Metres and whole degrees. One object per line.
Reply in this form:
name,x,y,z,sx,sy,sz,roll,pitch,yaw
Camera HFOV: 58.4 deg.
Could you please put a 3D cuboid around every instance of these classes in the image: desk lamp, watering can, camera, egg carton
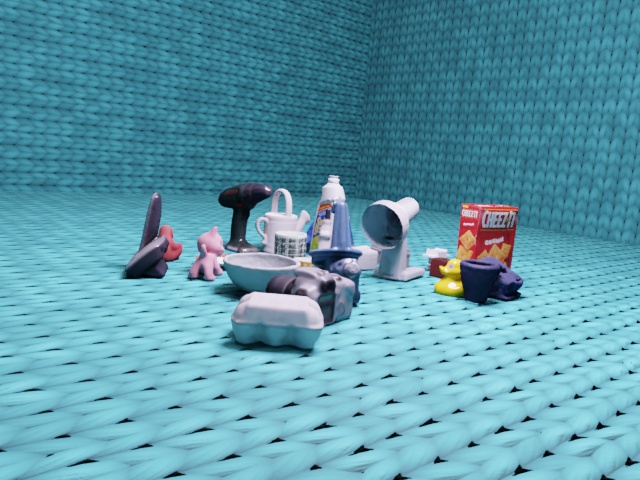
desk lamp,0.197,-0.004,1.500,0.117,0.213,0.204,11,10,33
watering can,-0.113,-0.058,1.736,0.100,0.194,0.173,11,11,33
camera,-0.024,0.097,1.087,0.136,0.101,0.144,12,11,37
egg carton,-0.069,0.131,0.942,0.150,0.069,0.107,5,9,-2

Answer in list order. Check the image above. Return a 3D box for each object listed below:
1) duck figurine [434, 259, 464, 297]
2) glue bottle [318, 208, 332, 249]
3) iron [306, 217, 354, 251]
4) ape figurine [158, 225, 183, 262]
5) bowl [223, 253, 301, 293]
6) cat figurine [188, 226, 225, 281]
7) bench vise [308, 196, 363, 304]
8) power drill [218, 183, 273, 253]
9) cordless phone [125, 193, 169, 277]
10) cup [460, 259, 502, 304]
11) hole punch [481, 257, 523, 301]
duck figurine,0.333,0.090,1.390,0.104,0.086,0.077,5,9,0
glue bottle,0.013,0.005,1.467,0.037,0.173,0.078,6,9,3
iron,0.048,-0.032,1.833,0.118,0.141,0.259,10,10,29
ape figurine,-0.399,0.007,1.486,0.077,0.092,0.076,8,9,21
bowl,-0.127,0.078,1.239,0.167,0.075,0.167,5,9,-1
cat figurine,-0.264,0.027,1.352,0.067,0.118,0.128,5,9,2
bench vise,0.055,0.020,1.244,0.122,0.220,0.206,-1,10,-32
power drill,-0.222,-0.069,1.699,0.076,0.208,0.228,-4,12,-44
cordless phone,-0.393,-0.013,1.316,0.094,0.185,0.147,3,9,-15
cup,0.376,0.098,1.335,0.118,0.095,0.091,-1,10,-32
hole punch,0.444,0.093,1.413,0.100,0.091,0.109,12,11,38
